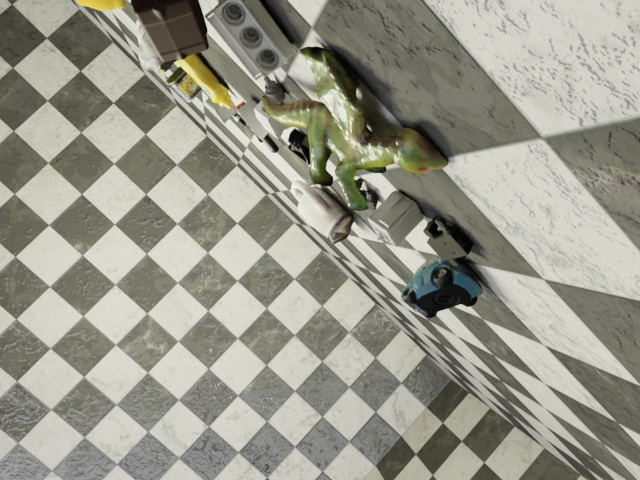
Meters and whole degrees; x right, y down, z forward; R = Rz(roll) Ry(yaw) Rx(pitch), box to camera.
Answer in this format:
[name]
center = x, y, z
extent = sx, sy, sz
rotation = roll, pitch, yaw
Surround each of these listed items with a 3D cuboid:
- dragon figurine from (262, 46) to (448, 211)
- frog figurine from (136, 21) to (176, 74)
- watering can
[dragon figurine]
center = 0.020, -0.199, 0.804
extent = 0.415, 0.124, 0.237
rotation = 40, 156, 25
[frog figurine]
center = -0.485, -0.572, 1.485
extent = 0.159, 0.125, 0.135
rotation = 54, 139, -7
[watering can]
center = 0.005, -0.081, 1.604
extent = 0.226, 0.104, 0.343
rotation = 42, 173, 12
